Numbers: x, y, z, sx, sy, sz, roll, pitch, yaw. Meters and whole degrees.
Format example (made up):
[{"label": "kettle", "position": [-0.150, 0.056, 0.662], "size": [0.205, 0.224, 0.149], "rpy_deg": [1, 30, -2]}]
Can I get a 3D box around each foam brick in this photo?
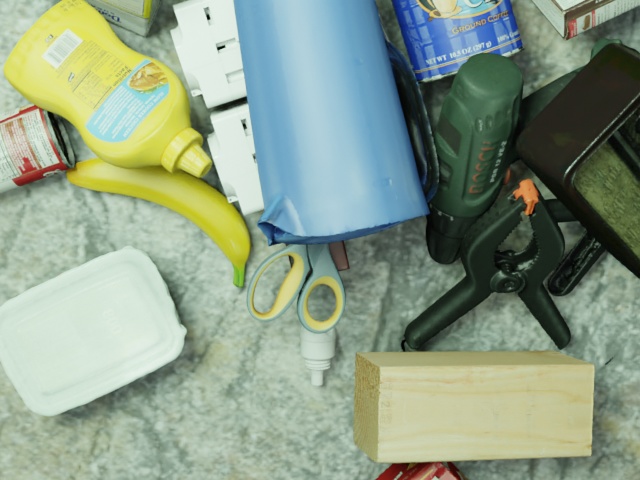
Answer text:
[{"label": "foam brick", "position": [-0.006, 0.001, 0.989], "size": [0.053, 0.078, 0.051], "rpy_deg": [-14, 101, -1]}]

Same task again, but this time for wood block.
[{"label": "wood block", "position": [0.142, 0.155, 1.005], "size": [0.206, 0.091, 0.090], "rpy_deg": [1, 92, -13]}]

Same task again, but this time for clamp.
[{"label": "clamp", "position": [0.162, 0.034, 0.987], "size": [0.164, 0.036, 0.210], "rpy_deg": [-5, 134, -2]}, {"label": "clamp", "position": [0.277, -0.017, 1.023], "size": [0.171, 0.039, 0.120], "rpy_deg": [-23, 136, -11]}]

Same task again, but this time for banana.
[{"label": "banana", "position": [-0.136, -0.032, 0.991], "size": [0.197, 0.037, 0.069], "rpy_deg": [34, 93, -10]}]

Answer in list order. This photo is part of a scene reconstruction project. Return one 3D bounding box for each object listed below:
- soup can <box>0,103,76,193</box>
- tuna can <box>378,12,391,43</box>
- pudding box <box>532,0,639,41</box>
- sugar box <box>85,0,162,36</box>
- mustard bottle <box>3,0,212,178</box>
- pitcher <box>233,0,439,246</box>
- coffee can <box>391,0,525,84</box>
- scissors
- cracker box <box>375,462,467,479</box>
[{"label": "soup can", "position": [-0.280, -0.080, 0.955], "size": [0.102, 0.068, 0.068], "rpy_deg": [-20, 101, -1]}, {"label": "tuna can", "position": [0.042, -0.175, 0.960], "size": [0.034, 0.086, 0.086], "rpy_deg": [-23, 101, 1]}, {"label": "pudding box", "position": [0.231, -0.242, 0.959], "size": [0.090, 0.113, 0.039], "rpy_deg": [-26, 142, 0]}, {"label": "sugar box", "position": [-0.175, -0.225, 0.885], "size": [0.093, 0.176, 0.048], "rpy_deg": [24, 85, -10]}, {"label": "mustard bottle", "position": [-0.169, -0.117, 0.907], "size": [0.192, 0.058, 0.096], "rpy_deg": [38, 78, 10]}, {"label": "pitcher", "position": [0.009, -0.121, 0.861], "size": [0.145, 0.149, 0.243], "rpy_deg": [-11, 91, 8]}, {"label": "coffee can", "position": [0.114, -0.222, 0.950], "size": [0.103, 0.103, 0.140], "rpy_deg": [-19, 101, -2]}, {"label": "scissors", "position": [0.014, -0.002, 0.941], "size": [0.096, 0.016, 0.202], "rpy_deg": [37, 96, -9]}, {"label": "cracker box", "position": [0.119, 0.330, 1.057], "size": [0.164, 0.072, 0.213], "rpy_deg": [-42, 100, 2]}]
